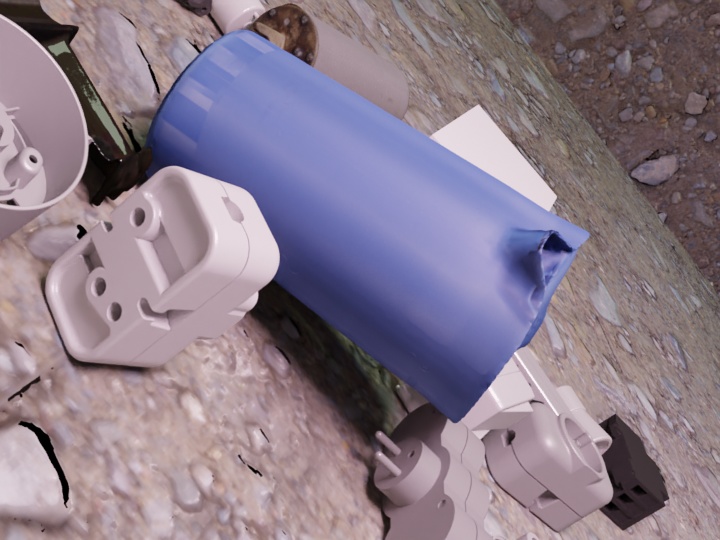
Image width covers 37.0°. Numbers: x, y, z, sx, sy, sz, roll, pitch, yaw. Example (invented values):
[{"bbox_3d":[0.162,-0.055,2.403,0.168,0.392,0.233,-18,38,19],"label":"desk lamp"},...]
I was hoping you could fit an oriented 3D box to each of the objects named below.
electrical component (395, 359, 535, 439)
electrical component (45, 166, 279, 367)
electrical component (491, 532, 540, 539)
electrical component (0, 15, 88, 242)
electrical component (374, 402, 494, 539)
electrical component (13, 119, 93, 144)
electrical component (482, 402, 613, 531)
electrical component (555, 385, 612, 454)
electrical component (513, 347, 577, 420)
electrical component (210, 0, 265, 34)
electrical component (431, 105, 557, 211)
[{"bbox_3d":[0.075,0.090,0.752,0.061,0.062,0.096,58,21,14],"label":"electrical component"},{"bbox_3d":[-0.088,0.002,0.495,0.059,0.095,0.053,15,42,-59],"label":"electrical component"},{"bbox_3d":[0.077,0.173,0.620,0.043,0.062,0.043,44,22,-23],"label":"electrical component"},{"bbox_3d":[-0.170,-0.060,0.461,0.099,0.064,0.099,44,22,-23],"label":"electrical component"},{"bbox_3d":[0.033,0.122,0.622,0.073,0.052,0.138,45,21,-20],"label":"electrical component"},{"bbox_3d":[-0.166,-0.077,0.528,0.081,0.043,0.043,52,20,-5],"label":"electrical component"},{"bbox_3d":[0.146,0.147,0.817,0.095,0.059,0.053,41,23,-29],"label":"electrical component"},{"bbox_3d":[0.188,0.136,0.955,0.044,0.044,0.065,26,29,-52],"label":"electrical component"},{"bbox_3d":[0.140,0.105,0.889,0.083,0.047,0.076,56,20,9],"label":"electrical component"},{"bbox_3d":[-0.112,-0.231,0.901,0.078,0.040,0.040,56,20,10],"label":"electrical component"},{"bbox_3d":[0.090,-0.062,0.858,0.105,0.060,0.186,49,22,-1],"label":"electrical component"}]
